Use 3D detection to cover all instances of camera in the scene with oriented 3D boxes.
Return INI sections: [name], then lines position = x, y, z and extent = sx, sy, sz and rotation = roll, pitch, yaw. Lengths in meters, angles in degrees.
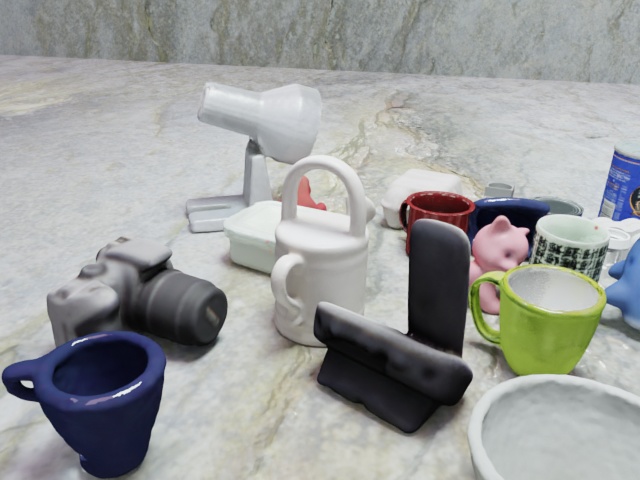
[camera]
position = -0.175, 0.061, 0.580
extent = 0.136, 0.101, 0.143
rotation = 13, 27, 23

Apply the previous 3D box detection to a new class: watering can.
[watering can]
position = 0.004, 0.002, 0.610
extent = 0.101, 0.194, 0.173
rotation = 5, 25, 7

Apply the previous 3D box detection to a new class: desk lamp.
[desk lamp]
position = -0.103, -0.131, 0.868
extent = 0.203, 0.214, 0.117
rotation = -6, 26, -17

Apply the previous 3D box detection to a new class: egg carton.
[egg carton]
position = 0.166, -0.064, 0.917
extent = 0.107, 0.069, 0.151
rotation = 13, 27, 23

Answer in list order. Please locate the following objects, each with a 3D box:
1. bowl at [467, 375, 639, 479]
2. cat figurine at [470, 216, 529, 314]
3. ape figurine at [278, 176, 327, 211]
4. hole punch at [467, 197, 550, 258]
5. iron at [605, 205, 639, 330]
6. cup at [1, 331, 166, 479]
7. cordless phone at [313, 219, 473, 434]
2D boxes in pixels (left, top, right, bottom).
[bowl]
position = 0.181, 0.172, 0.395
extent = 0.167, 0.075, 0.167
rotation = 2, 25, -1
[cat figurine]
position = 0.188, 0.022, 0.673
extent = 0.128, 0.118, 0.067
rotation = -1, 25, -6
[ape figurine]
position = -0.030, -0.054, 0.853
extent = 0.077, 0.092, 0.076
rotation = 11, 26, 20
[hole punch]
position = 0.264, -0.032, 0.828
extent = 0.108, 0.091, 0.101
rotation = 4, 25, 4
[iron]
position = 0.449, 0.048, 0.608
extent = 0.257, 0.141, 0.119
rotation = 15, 28, 27
[cup]
position = -0.174, 0.131, 0.433
extent = 0.118, 0.095, 0.091
rotation = 1, 25, -3
[cordless phone]
position = 0.066, 0.057, 0.505
extent = 0.147, 0.185, 0.094
rotation = 17, 29, 30
